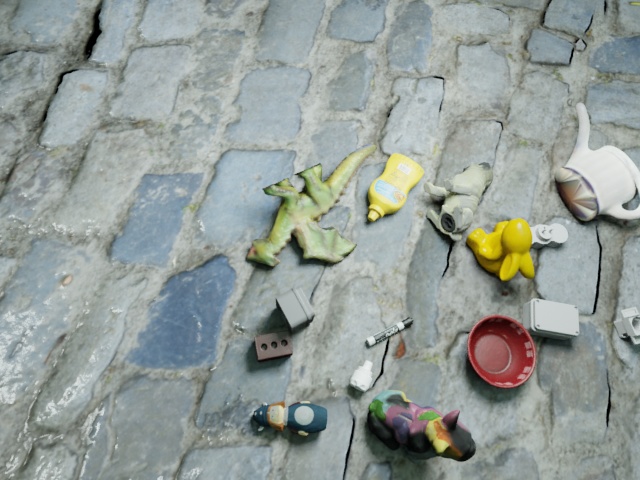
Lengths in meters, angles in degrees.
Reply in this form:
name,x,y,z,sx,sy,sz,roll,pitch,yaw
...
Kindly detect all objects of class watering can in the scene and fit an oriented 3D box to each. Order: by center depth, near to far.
name,x,y,z,sx,sy,sz,roll,pitch,yaw
watering can,0.717,-0.192,1.364,0.226,0.102,0.352,-24,74,-15

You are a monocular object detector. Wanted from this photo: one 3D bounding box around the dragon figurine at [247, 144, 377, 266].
name,x,y,z,sx,sy,sz,roll,pitch,yaw
dragon figurine,0.004,-0.063,1.246,0.412,0.121,0.243,-24,91,-13
